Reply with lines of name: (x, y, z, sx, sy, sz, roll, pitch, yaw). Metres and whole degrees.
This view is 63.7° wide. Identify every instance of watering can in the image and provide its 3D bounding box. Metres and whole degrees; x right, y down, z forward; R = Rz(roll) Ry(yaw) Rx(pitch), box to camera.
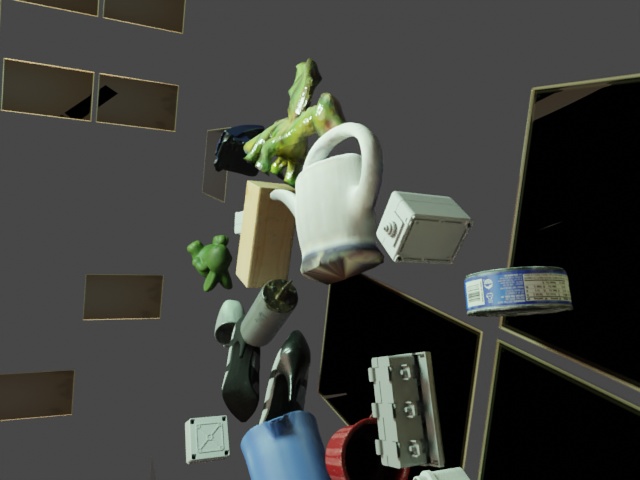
watering can: (0.002, -0.040, 0.802, 0.343, 0.104, 0.227, -30, 60, 60)

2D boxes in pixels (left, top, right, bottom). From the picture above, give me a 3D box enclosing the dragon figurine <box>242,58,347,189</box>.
dragon figurine: (-0.059, -0.239, 1.021, 0.241, 0.121, 0.416, -63, 31, 9)
